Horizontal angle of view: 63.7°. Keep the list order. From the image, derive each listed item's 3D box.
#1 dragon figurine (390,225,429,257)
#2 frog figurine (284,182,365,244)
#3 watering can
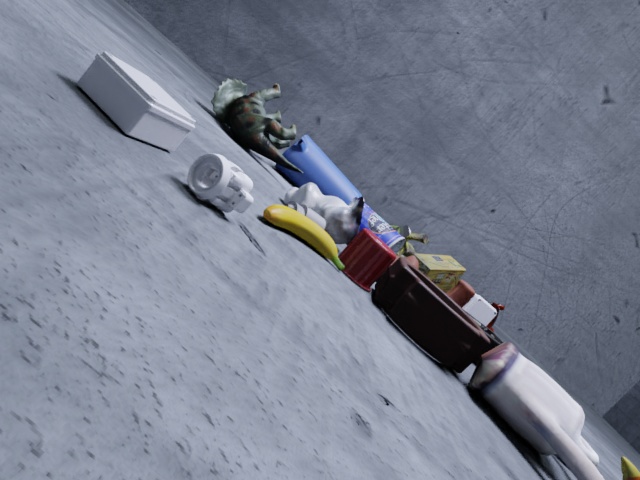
[{"bbox_3d":[0.159,-0.011,1.534,0.407,0.122,0.244,23,-1,-30],"label":"dragon figurine"},{"bbox_3d":[0.003,-0.053,1.056,0.159,0.121,0.139,5,20,-2],"label":"frog figurine"},{"bbox_3d":[0.339,0.268,0.800,0.226,0.103,0.346,44,8,16],"label":"watering can"}]
